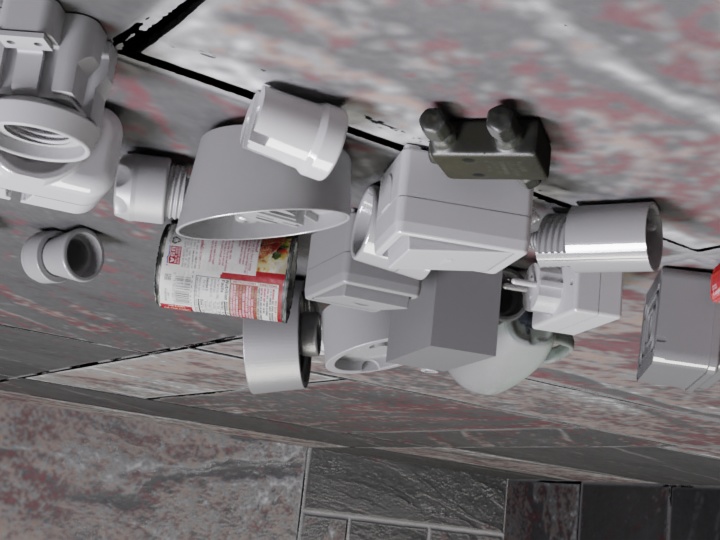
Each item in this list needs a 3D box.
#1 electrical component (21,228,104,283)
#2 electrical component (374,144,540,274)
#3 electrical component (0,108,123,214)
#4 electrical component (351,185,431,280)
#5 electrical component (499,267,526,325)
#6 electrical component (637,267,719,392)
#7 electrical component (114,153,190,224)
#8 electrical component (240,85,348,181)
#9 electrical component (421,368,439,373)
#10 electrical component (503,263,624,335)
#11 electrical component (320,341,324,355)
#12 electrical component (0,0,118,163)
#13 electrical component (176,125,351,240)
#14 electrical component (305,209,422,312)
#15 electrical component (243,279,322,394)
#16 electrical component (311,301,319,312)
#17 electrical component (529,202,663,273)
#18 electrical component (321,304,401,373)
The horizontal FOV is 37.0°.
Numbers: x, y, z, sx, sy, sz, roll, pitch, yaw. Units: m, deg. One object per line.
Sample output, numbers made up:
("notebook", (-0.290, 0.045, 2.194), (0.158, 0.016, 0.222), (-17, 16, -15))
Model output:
("electrical component", (-0.248, -0.011, 0.894), (0.055, 0.045, 0.045), (-2, 164, 34))
("electrical component", (0.061, -0.030, 0.643), (0.096, 0.061, 0.061), (9, 166, -10))
("electrical component", (-0.186, -0.070, 0.604), (0.095, 0.053, 0.059), (12, 165, -22))
("electrical component", (0.024, -0.026, 0.696), (0.047, 0.055, 0.055), (13, 165, -13))
("electrical component", (0.107, 0.024, 0.877), (0.045, 0.045, 0.055), (10, 166, -15))
("electrical component", (0.255, 0.048, 0.841), (0.057, 0.078, 0.113), (8, 167, 9))
("electrical component", (-0.124, -0.050, 0.683), (0.062, 0.043, 0.043), (7, 166, -8))
("electrical component", (-0.035, -0.072, 0.562), (0.046, 0.040, 0.040), (18, 163, -19))
("electrical component", (0.070, 0.067, 1.035), (0.048, 0.062, 0.048), (6, 166, 1))
("electrical component", (0.148, 0.016, 0.820), (0.076, 0.047, 0.083), (9, 166, -11))
("electrical component", (-0.037, 0.070, 1.140), (0.078, 0.040, 0.040), (-7, 161, 43))
("electrical component", (-0.151, -0.087, 0.515), (0.058, 0.057, 0.078), (5, 166, 4))
("electrical component", (-0.054, -0.044, 0.629), (0.099, 0.064, 0.099), (6, 166, 2))
("electrical component", (0.000, 0.000, 0.793), (0.062, 0.061, 0.096), (12, 165, -21))
("electrical component", (-0.067, 0.058, 0.978), (0.060, 0.108, 0.108), (-1, 166, 5))
("electrical component", (-0.064, 0.048, 1.064), (0.044, 0.044, 0.065), (10, 161, -14))
("electrical component", (0.147, -0.020, 0.683), (0.081, 0.043, 0.043), (-1, 164, 30))
("electrical component", (0.016, 0.048, 0.966), (0.108, 0.060, 0.108), (-11, 161, -4))
